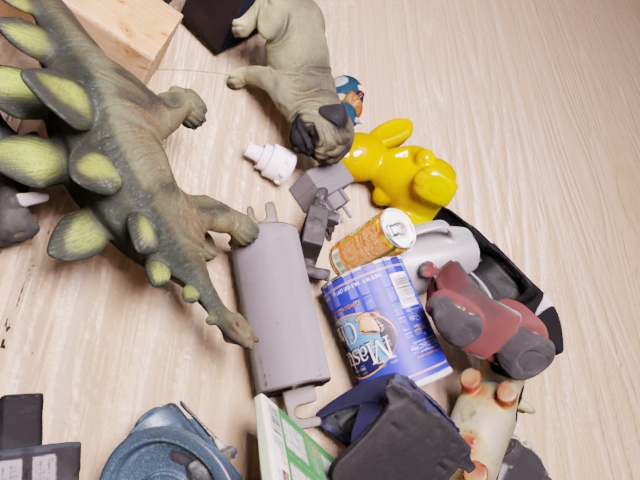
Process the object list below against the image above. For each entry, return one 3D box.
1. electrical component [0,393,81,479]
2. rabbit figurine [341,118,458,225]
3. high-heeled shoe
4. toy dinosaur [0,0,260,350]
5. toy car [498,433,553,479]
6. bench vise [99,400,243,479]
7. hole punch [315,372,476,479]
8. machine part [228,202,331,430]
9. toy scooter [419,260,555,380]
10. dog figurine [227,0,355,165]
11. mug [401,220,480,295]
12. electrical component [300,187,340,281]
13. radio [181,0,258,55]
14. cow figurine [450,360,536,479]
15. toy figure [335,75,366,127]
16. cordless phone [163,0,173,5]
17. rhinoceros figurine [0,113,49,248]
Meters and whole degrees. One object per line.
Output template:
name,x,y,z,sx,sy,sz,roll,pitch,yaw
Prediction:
electrical component,-0.216,0.170,0.393,0.075,0.048,0.119,10,61,-33
rabbit figurine,0.096,-0.103,0.742,0.173,0.121,0.162,22,49,-2
high-heeled shoe,0.228,0.042,0.712,0.145,0.086,0.249,58,-2,-23
toy dinosaur,-0.190,-0.099,0.479,0.471,0.105,0.198,58,22,4
toy car,0.213,0.312,0.625,0.073,0.056,0.202,49,45,4
bench vise,-0.092,0.224,0.374,0.224,0.129,0.240,56,13,14
hole punch,0.069,0.193,0.527,0.116,0.092,0.142,-43,108,1
machine part,-0.044,0.071,0.557,0.079,0.079,0.243,2,65,-36
toy scooter,0.177,0.081,0.612,0.183,0.075,0.135,25,20,-29
dog figurine,-0.010,-0.204,0.653,0.121,0.172,0.191,-23,53,-33
mug,0.146,0.014,0.685,0.107,0.109,0.081,-14,43,-6
electrical component,-0.001,-0.001,0.639,0.045,0.078,0.102,15,53,-6
radio,-0.081,-0.351,0.735,0.073,0.131,0.229,46,47,-5
cow figurine,0.200,0.212,0.641,0.195,0.086,0.127,-55,144,-30
toy figure,0.030,-0.188,0.755,0.058,0.064,0.154,32,31,-12
cordless phone,-0.177,-0.394,0.678,0.088,0.147,0.184,37,51,-24
rhinoceros figurine,-0.301,-0.081,0.463,0.112,0.073,0.190,-9,69,-51
